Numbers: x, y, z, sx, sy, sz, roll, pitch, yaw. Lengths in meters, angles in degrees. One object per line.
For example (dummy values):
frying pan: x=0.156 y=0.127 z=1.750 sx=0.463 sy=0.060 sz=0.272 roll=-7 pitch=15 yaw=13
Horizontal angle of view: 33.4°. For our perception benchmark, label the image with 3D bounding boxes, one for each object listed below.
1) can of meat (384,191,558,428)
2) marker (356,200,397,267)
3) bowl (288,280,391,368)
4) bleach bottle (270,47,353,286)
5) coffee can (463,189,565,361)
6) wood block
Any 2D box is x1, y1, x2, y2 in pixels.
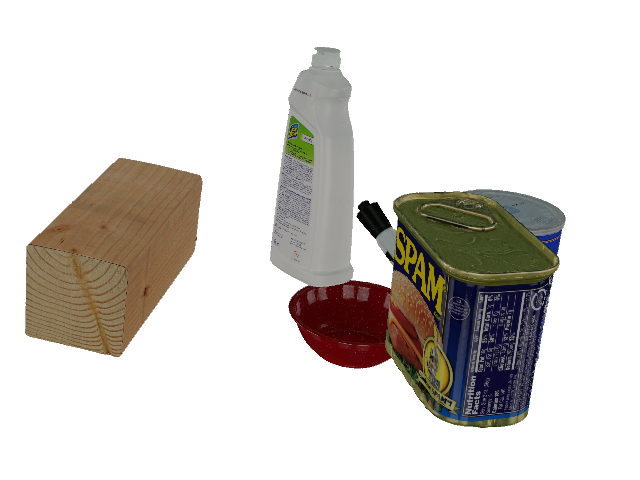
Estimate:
can of meat: x=0.070 y=0.032 z=0.530 sx=0.057 sy=0.084 sz=0.102 roll=-3 pitch=24 yaw=-15
marker: x=0.065 y=0.020 z=0.775 sx=0.020 sy=0.121 sz=0.020 roll=-32 pitch=-16 yaw=-10
bowl: x=0.040 y=0.107 z=1.288 sx=0.162 sy=0.055 sz=0.162 roll=4 pitch=25 yaw=-2
bleach bottle: x=0.000 y=-0.083 z=1.171 sx=0.067 sy=0.251 sz=0.103 roll=-9 pitch=24 yaw=-38
coffee can: x=0.160 y=0.036 z=0.976 sx=0.103 sy=0.140 sz=0.103 roll=5 pitch=21 yaw=-2
wood block: x=-0.183 y=0.008 z=0.976 sx=0.090 sy=0.091 sz=0.206 roll=13 pitch=27 yaw=6
